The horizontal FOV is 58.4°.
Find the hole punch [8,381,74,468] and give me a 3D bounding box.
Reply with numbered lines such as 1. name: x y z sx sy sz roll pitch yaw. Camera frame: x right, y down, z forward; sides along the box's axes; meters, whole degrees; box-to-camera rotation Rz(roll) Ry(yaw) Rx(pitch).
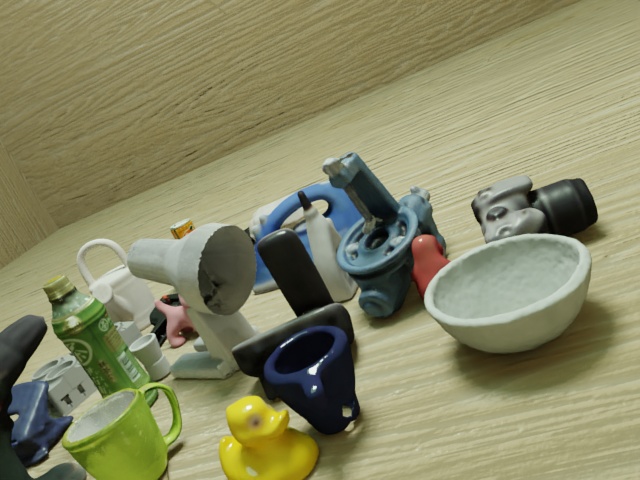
1. hole punch: -0.440 0.272 0.842 0.108 0.091 0.101 -19 20 21

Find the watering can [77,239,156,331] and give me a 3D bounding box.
1. watering can: -0.400 0.088 1.127 0.101 0.194 0.172 -33 20 -21

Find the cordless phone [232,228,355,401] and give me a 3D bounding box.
1. cordless phone: -0.050 0.083 0.688 0.147 0.185 0.094 -25 18 2

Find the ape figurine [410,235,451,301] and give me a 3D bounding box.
1. ape figurine: 0.144 0.034 0.714 0.077 0.092 0.076 -8 25 42

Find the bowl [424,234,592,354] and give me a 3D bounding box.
1. bowl: 0.197 0.065 0.587 0.167 0.075 0.167 -23 19 9

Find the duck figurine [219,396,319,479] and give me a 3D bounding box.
1. duck figurine: -0.063 0.193 0.564 0.104 0.086 0.078 -16 21 28

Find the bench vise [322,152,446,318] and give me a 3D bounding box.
1. bench vise: 0.077 -0.033 0.779 0.121 0.220 0.207 -17 20 25

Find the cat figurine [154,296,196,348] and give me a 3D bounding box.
1. cat figurine: -0.218 0.104 0.962 0.127 0.118 0.067 -20 19 16

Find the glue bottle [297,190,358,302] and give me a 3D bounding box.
1. glue bottle: 0.008 0.003 0.849 0.037 0.173 0.078 -17 21 25

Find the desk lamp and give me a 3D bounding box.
1. desk lamp: -0.167 0.084 0.797 0.202 0.214 0.118 -12 23 37

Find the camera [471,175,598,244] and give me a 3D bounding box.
1. camera: 0.267 -0.029 0.708 0.136 0.101 0.143 -21 19 14

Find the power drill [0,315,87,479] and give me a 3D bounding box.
1. power drill: -0.378 0.233 0.679 0.075 0.209 0.230 -8 25 42

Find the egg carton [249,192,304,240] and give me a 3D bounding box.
1. egg carton: -0.086 -0.048 1.279 0.150 0.069 0.107 -23 19 9

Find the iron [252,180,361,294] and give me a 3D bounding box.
1. iron: -0.031 -0.020 1.015 0.258 0.142 0.118 -28 18 -5

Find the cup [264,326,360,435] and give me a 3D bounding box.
1. cup: 0.004 0.153 0.571 0.091 0.095 0.117 -26 18 -1
